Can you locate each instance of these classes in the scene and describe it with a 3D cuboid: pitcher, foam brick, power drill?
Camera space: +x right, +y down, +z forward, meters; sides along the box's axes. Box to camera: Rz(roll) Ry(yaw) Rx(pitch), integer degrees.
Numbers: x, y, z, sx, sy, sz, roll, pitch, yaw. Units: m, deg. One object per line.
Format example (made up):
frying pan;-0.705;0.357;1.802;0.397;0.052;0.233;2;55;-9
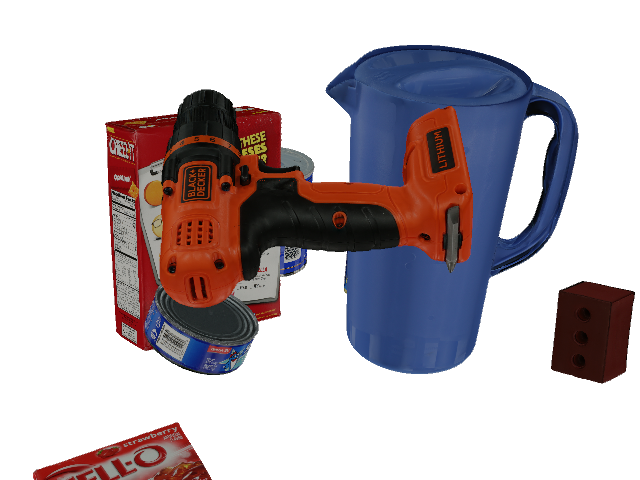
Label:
pitcher;0.092;-0.021;0.830;0.144;0.243;0.149;-21;36;-37
foam brick;0.244;0.082;0.959;0.053;0.078;0.051;12;17;37
power drill;-0.006;-0.038;0.660;0.187;0.057;0.184;-6;44;2

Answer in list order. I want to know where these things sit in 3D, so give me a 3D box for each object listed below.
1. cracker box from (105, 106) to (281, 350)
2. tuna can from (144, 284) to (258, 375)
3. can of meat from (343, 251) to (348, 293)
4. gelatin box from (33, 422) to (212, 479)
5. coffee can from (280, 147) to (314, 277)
cracker box;-0.121;-0.016;1.045;0.163;0.214;0.072;-12;20;-37
tuna can;-0.094;0.068;0.840;0.086;0.034;0.086;20;23;-9
can of meat;0.076;0.025;1.181;0.102;0.084;0.057;17;25;28
gelatin box;-0.107;0.143;0.591;0.089;0.030;0.073;-15;28;-20
coffee can;-0.063;-0.037;1.381;0.103;0.140;0.103;3;28;-2
